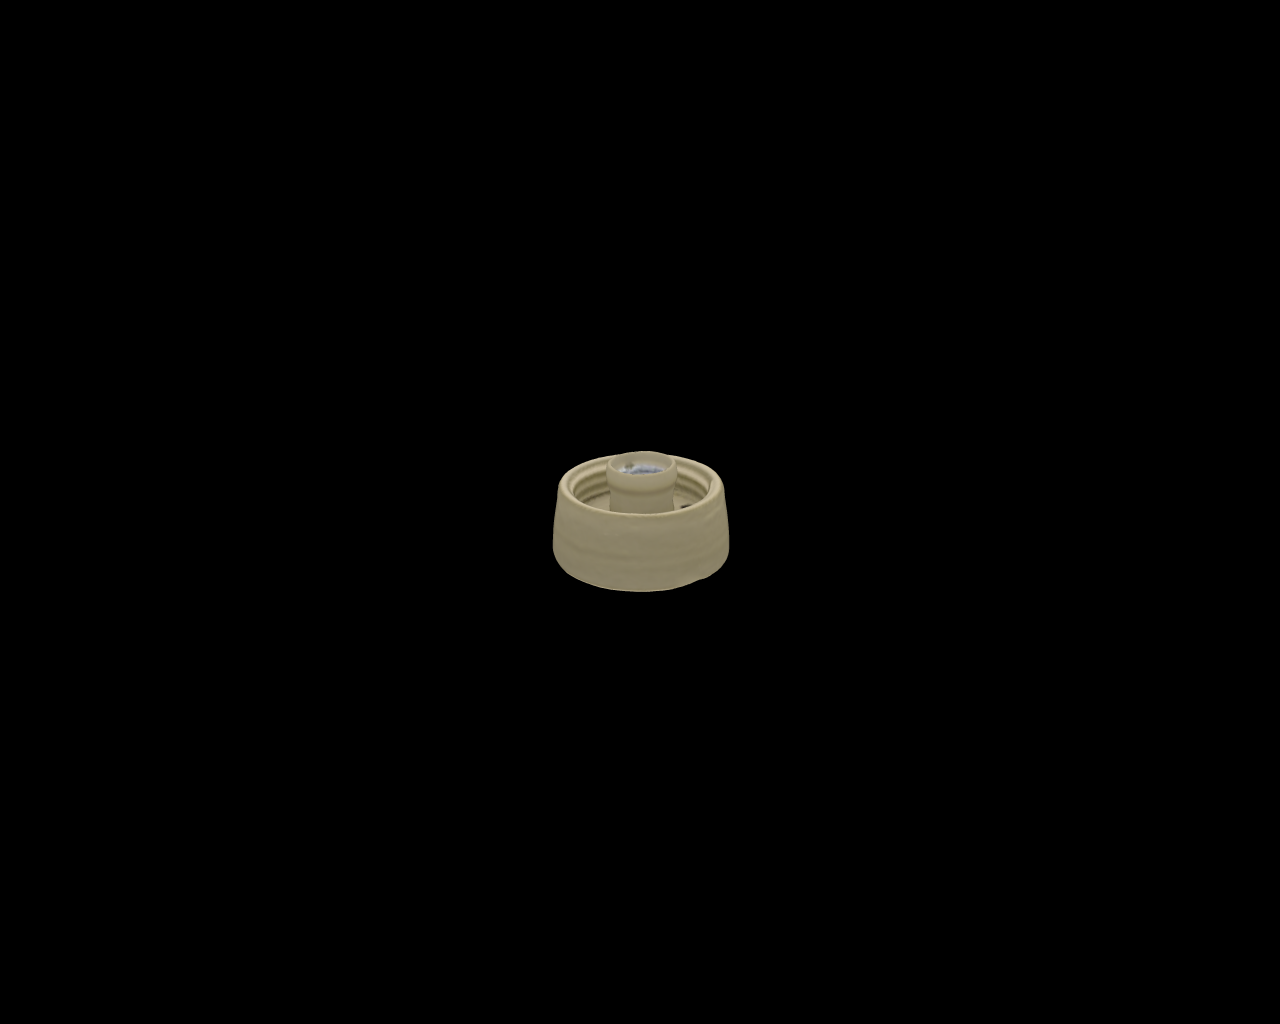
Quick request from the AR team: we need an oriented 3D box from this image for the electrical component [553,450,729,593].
[{"bbox_3d":[0.001,-0.003,0.650,0.108,0.060,0.108,0,24,0],"label":"electrical component"}]
